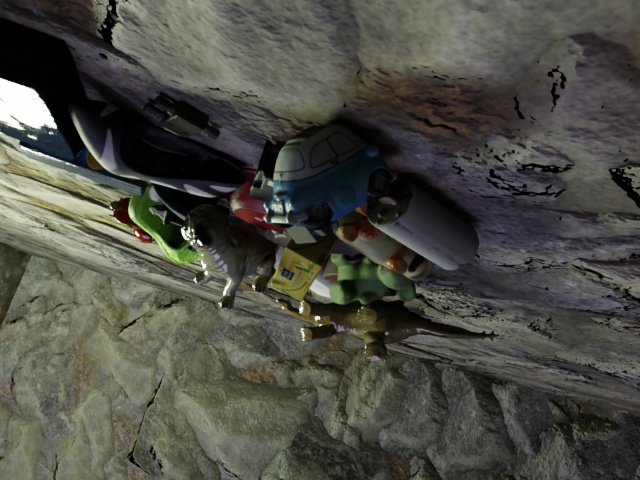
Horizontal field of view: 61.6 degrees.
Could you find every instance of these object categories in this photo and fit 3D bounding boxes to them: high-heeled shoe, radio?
[{"bbox_3d":[-0.215,-0.123,0.752,0.145,0.086,0.248,5,166,24],"label":"high-heeled shoe"},{"bbox_3d":[-0.383,-0.190,0.694,0.131,0.073,0.229,20,163,-10],"label":"radio"}]

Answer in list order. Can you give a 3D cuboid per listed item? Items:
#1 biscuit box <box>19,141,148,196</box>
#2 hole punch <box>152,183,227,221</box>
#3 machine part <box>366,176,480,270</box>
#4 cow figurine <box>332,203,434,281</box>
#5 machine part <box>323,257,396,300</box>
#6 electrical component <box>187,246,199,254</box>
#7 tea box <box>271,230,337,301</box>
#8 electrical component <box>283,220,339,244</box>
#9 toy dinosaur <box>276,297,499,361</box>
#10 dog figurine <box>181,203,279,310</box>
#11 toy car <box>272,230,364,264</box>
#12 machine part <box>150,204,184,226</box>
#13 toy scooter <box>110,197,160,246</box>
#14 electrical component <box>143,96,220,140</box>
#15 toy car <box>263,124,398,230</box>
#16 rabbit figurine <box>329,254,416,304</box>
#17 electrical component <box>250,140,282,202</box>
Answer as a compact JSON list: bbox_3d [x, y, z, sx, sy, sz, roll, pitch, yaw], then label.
[{"bbox_3d":[-0.388,-0.139,0.903,0.203,0.059,0.063,19,166,-14],"label":"biscuit box"},{"bbox_3d":[-0.228,-0.069,0.943,0.116,0.092,0.142,13,169,24],"label":"hole punch"},{"bbox_3d":[0.145,-0.020,0.747,0.243,0.079,0.079,27,162,-37],"label":"machine part"},{"bbox_3d":[0.101,0.006,0.853,0.195,0.085,0.127,32,179,-22],"label":"cow figurine"},{"bbox_3d":[0.094,0.084,1.217,0.179,0.056,0.179,15,164,4],"label":"machine part"},{"bbox_3d":[-0.230,-0.028,1.108,0.048,0.075,0.119,23,136,-16],"label":"electrical component"},{"bbox_3d":[-0.024,0.027,0.922,0.068,0.098,0.169,28,149,1],"label":"tea box"},{"bbox_3d":[-0.021,-0.027,0.747,0.078,0.045,0.102,51,150,-15],"label":"electrical component"},{"bbox_3d":[0.124,0.170,1.128,0.472,0.105,0.198,10,-170,24],"label":"toy dinosaur"},{"bbox_3d":[-0.140,0.000,0.909,0.121,0.172,0.190,29,140,21],"label":"dog figurine"},{"bbox_3d":[-0.002,-0.003,1.008,0.202,0.053,0.089,2,139,39],"label":"toy car"},{"bbox_3d":[-0.253,-0.034,1.029,0.139,0.039,0.084,25,-177,3],"label":"machine part"},{"bbox_3d":[-0.413,-0.047,1.236,0.135,0.075,0.184,19,162,-13],"label":"toy scooter"},{"bbox_3d":[-0.179,-0.155,0.701,0.094,0.021,0.063,25,163,-34],"label":"electrical component"},{"bbox_3d":[0.002,-0.079,0.618,0.109,0.162,0.102,6,119,55],"label":"toy car"},{"bbox_3d":[0.121,0.073,1.031,0.159,0.121,0.170,19,163,-33],"label":"rabbit figurine"},{"bbox_3d":[-0.038,-0.079,0.763,0.115,0.058,0.134,20,165,-8],"label":"electrical component"}]
